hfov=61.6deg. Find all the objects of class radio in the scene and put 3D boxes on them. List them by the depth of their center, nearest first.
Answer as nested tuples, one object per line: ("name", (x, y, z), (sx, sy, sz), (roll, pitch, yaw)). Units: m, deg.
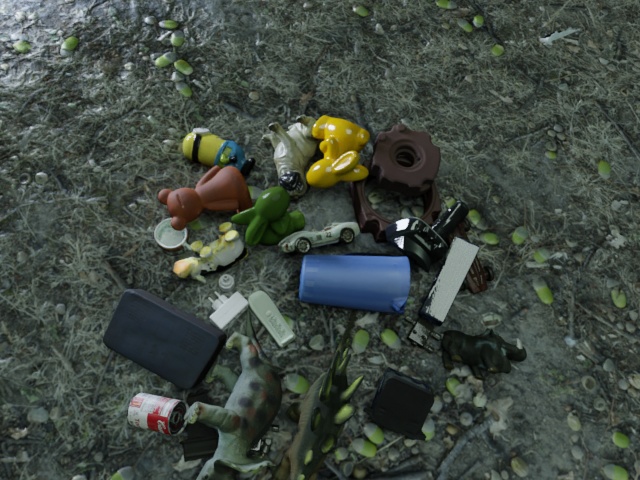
("radio", (-0.327, 0.207, 1.128), (0.230, 0.073, 0.131), (26, 86, 7))

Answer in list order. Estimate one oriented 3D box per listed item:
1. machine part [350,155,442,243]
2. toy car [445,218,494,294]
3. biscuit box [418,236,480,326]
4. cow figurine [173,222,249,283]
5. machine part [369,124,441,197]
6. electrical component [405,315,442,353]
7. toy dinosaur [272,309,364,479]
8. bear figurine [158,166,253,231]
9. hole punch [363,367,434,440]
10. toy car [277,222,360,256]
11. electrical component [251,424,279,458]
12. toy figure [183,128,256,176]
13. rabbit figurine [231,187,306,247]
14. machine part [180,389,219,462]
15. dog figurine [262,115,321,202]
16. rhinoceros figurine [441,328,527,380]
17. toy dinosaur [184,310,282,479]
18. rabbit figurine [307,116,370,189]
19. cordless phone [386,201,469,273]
("machine part", (0.185, -0.104, 1.325), (0.201, 0.087, 0.201), (-8, 67, -9))
("toy car", (0.351, 0.031, 1.307), (0.089, 0.053, 0.202), (-15, 69, -15))
("biscuit box", (0.297, 0.096, 1.239), (0.063, 0.059, 0.202), (27, 81, 16))
("cow figurine", (-0.246, 0.044, 1.220), (0.167, 0.098, 0.068), (-35, 43, -13))
("machine part", (0.205, -0.191, 1.288), (0.179, 0.056, 0.179), (2, 68, -6))
("electrical component", (0.229, 0.214, 1.231), (0.094, 0.021, 0.063), (33, 68, 7))
("toy dinosaur", (0.013, 0.329, 1.065), (0.105, 0.198, 0.471), (26, 34, -7))
("bear figurine", (-0.262, -0.088, 1.249), (0.196, 0.132, 0.120), (-30, 74, -12))
("hole punch", (0.173, 0.344, 1.147), (0.142, 0.092, 0.115), (24, 97, 1))
("toy car", (-0.003, -0.004, 1.249), (0.202, 0.073, 0.056), (-12, 91, -25))
("electrical component", (-0.141, 0.403, 1.098), (0.102, 0.045, 0.078), (17, 68, 1))
("toy figure", (-0.252, -0.211, 1.324), (0.180, 0.082, 0.089), (29, 66, 3))
("rabbit figurine", (-0.122, -0.063, 1.227), (0.159, 0.170, 0.121), (-31, 74, -18))
("machine part", (-0.248, 0.377, 1.102), (0.084, 0.039, 0.139), (-5, 70, -3))
("dog figurine", (-0.043, -0.199, 1.345), (0.172, 0.121, 0.190), (-20, 85, -10))
("rhinoceros figurine", (0.367, 0.251, 1.209), (0.190, 0.073, 0.112), (10, 56, 0))
("toy dinosaur", (-0.144, 0.320, 1.067), (0.192, 0.131, 0.405), (34, 45, -8))
("rabbit figurine", (0.042, -0.192, 1.291), (0.163, 0.121, 0.173), (27, 77, 34))
("cordless phone", (0.256, -0.032, 1.234), (0.184, 0.089, 0.146), (-48, 123, 4))
